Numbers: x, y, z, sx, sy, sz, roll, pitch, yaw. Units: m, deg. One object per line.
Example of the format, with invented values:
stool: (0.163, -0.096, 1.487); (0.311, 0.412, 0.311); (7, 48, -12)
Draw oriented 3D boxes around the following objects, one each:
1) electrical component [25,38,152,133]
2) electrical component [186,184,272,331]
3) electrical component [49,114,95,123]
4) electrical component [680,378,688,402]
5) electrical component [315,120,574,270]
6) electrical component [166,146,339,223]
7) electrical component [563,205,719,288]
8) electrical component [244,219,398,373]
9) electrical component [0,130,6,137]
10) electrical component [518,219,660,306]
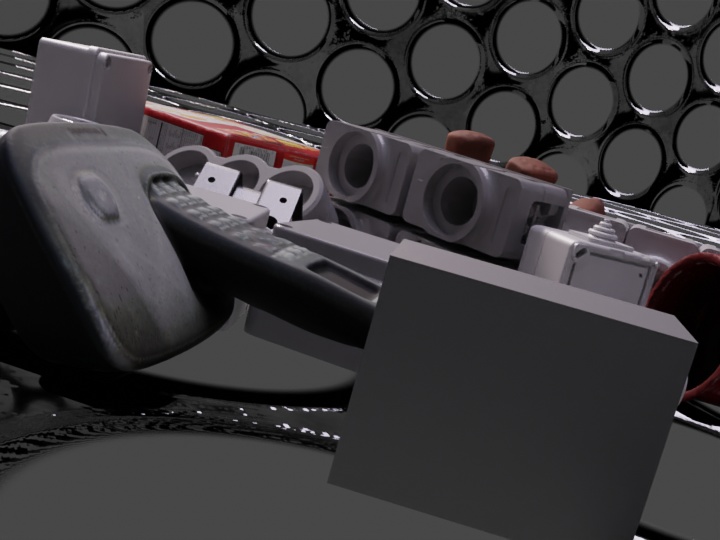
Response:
electrical component: (-0.219, -0.125, 0.862); (0.056, 0.108, 0.109); (14, 9, 7)
electrical component: (-0.109, -0.016, 0.560); (0.113, 0.057, 0.078); (16, 10, 2)
electrical component: (-0.210, -0.082, 0.785); (0.066, 0.055, 0.048); (18, 10, 17)
electrical component: (0.142, 0.055, 0.583); (0.055, 0.045, 0.045); (12, 10, -22)
electrical component: (0.039, -0.030, 0.728); (0.060, 0.105, 0.186); (6, 13, -44)
electrical component: (-0.077, -0.038, 0.756); (0.138, 0.052, 0.073); (14, -32, 28)
electrical component: (0.203, 0.017, 0.764); (0.150, 0.089, 0.062); (18, 10, 14)
electrical component: (0.007, 0.017, 0.555); (0.113, 0.057, 0.078); (18, 10, 16)
electrical component: (-0.277, -0.088, 0.781); (0.061, 0.035, 0.035); (14, 9, 4)
electrical component: (0.128, 0.014, 0.641); (0.062, 0.096, 0.061); (12, 9, -23)
